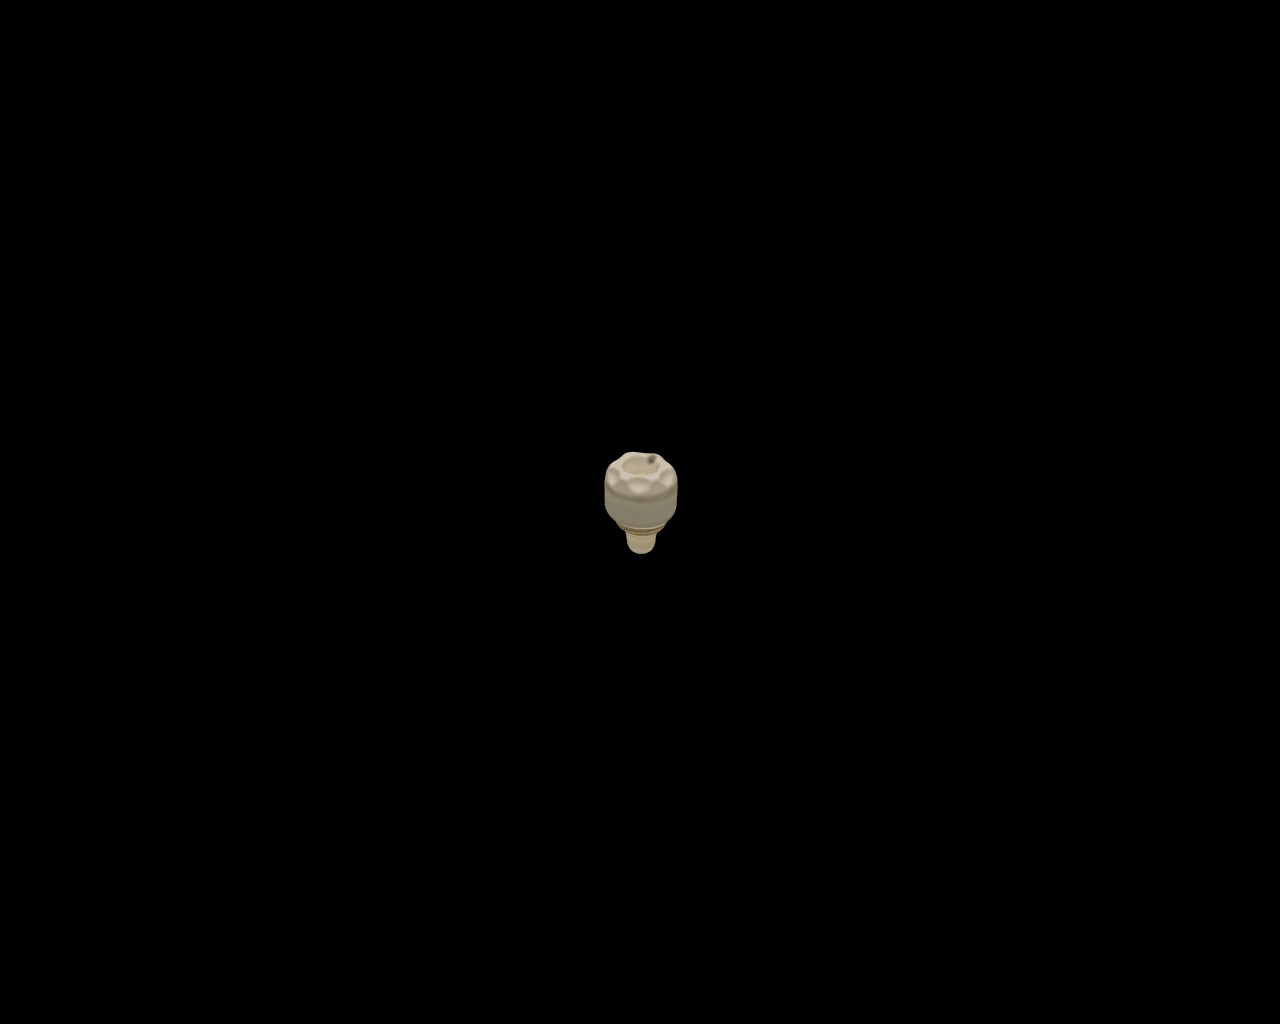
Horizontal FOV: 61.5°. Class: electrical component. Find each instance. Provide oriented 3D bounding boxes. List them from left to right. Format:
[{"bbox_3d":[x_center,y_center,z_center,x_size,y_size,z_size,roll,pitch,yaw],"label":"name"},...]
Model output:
[{"bbox_3d":[0.001,-0.003,0.650,0.043,0.062,0.043,0,31,0],"label":"electrical component"}]
